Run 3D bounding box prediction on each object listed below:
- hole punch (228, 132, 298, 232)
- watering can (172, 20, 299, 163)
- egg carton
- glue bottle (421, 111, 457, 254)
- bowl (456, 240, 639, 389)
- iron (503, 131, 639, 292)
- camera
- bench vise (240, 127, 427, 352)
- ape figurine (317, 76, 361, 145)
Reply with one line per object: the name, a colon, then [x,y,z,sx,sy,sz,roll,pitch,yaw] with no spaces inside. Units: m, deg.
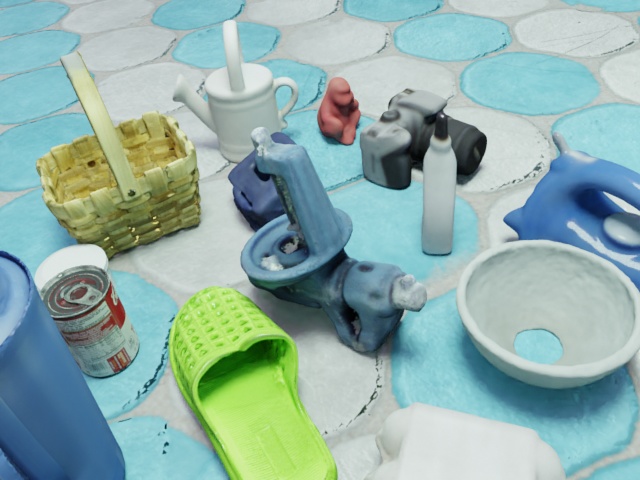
hole punch: [-0.064,-0.075,0.744,0.101,0.091,0.108,-25,45,-18]
watering can: [-0.123,-0.215,0.828,0.173,0.194,0.100,-22,44,-16]
egg carton: [0.112,0.190,0.446,0.150,0.069,0.107,8,44,16]
glue bottle: [0.134,-0.068,0.649,0.037,0.173,0.078,-1,43,7]
bowl: [0.213,0.080,0.549,0.167,0.075,0.167,-4,42,4]
iron: [0.319,-0.005,0.579,0.119,0.142,0.257,-29,47,-22]
camera: [0.145,-0.138,0.778,0.136,0.101,0.143,29,53,33]
bench vise: [0.009,-0.006,0.563,0.207,0.220,0.121,8,44,16]
ape figurine: [0.029,-0.202,0.870,0.078,0.092,0.076,-33,48,-26]
